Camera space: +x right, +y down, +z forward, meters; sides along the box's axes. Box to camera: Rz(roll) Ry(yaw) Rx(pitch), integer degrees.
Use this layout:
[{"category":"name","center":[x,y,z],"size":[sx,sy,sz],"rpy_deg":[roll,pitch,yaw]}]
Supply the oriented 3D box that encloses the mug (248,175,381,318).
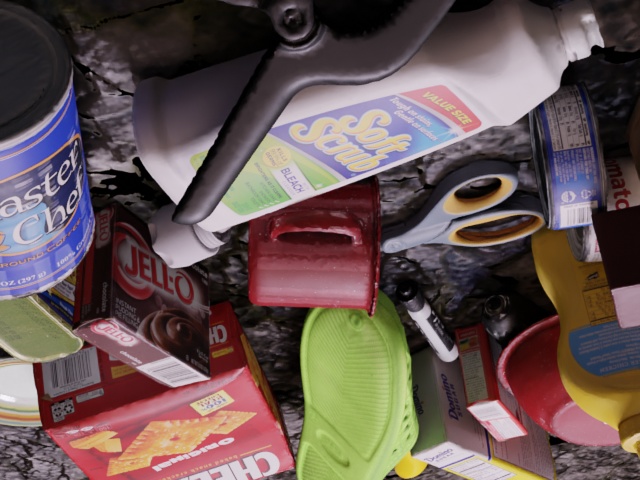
[{"category":"mug","center":[-0.004,0.001,0.682],"size":[0.081,0.093,0.117],"rpy_deg":[2,170,-2]}]

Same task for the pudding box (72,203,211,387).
[{"category":"pudding box","center":[-0.120,0.041,0.732],"size":[0.039,0.090,0.113],"rpy_deg":[-18,145,21]}]

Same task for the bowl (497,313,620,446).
[{"category":"bowl","center":[0.220,0.114,0.821],"size":[0.162,0.055,0.162],"rpy_deg":[-1,143,-1]}]

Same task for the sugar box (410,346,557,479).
[{"category":"sugar box","center":[0.142,0.167,0.955],"size":[0.048,0.093,0.176],"rpy_deg":[-32,137,33]}]

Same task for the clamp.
[{"category":"clamp","center":[-0.022,-0.118,0.526],"size":[0.210,0.036,0.164],"rpy_deg":[-27,111,10]}]

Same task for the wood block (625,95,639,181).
[{"category":"wood block","center":[0.243,-0.096,0.578],"size":[0.091,0.090,0.206],"rpy_deg":[-3,147,-3]}]

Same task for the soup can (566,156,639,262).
[{"category":"soup can","center":[0.217,-0.023,0.702],"size":[0.102,0.068,0.068],"rpy_deg":[-6,146,2]}]

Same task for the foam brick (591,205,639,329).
[{"category":"foam brick","center":[0.200,0.011,0.604],"size":[0.078,0.053,0.051],"rpy_deg":[-12,146,15]}]

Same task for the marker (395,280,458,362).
[{"category":"marker","center":[0.087,0.066,0.862],"size":[0.020,0.020,0.121],"rpy_deg":[-16,145,16]}]

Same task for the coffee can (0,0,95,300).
[{"category":"coffee can","center":[-0.180,-0.046,0.582],"size":[0.102,0.103,0.140],"rpy_deg":[-1,146,-7]}]

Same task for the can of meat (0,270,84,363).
[{"category":"can of meat","center":[-0.192,0.022,0.699],"size":[0.057,0.084,0.102],"rpy_deg":[-14,146,13]}]

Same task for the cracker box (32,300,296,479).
[{"category":"cracker box","center":[-0.121,0.151,0.893],"size":[0.164,0.072,0.213],"rpy_deg":[-17,145,0]}]

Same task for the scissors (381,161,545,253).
[{"category":"scissors","center":[0.057,-0.013,0.744],"size":[0.202,0.016,0.096],"rpy_deg":[-8,145,5]}]

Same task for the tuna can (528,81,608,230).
[{"category":"tuna can","center":[0.147,-0.049,0.637],"size":[0.034,0.086,0.086],"rpy_deg":[-9,146,8]}]

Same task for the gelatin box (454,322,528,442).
[{"category":"gelatin box","center":[0.145,0.121,0.904],"size":[0.030,0.073,0.089],"rpy_deg":[-18,145,20]}]

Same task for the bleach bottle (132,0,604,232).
[{"category":"bleach bottle","center":[0.029,-0.083,0.594],"size":[0.251,0.068,0.102],"rpy_deg":[-18,144,15]}]

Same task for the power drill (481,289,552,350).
[{"category":"power drill","center":[0.241,0.065,0.850],"size":[0.188,0.057,0.184],"rpy_deg":[-23,143,27]}]

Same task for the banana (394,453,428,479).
[{"category":"banana","center":[0.071,0.191,1.036],"size":[0.070,0.037,0.197],"rpy_deg":[-2,150,30]}]

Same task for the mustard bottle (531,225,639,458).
[{"category":"mustard bottle","center":[0.207,0.066,0.722],"size":[0.096,0.191,0.058],"rpy_deg":[-10,146,7]}]
